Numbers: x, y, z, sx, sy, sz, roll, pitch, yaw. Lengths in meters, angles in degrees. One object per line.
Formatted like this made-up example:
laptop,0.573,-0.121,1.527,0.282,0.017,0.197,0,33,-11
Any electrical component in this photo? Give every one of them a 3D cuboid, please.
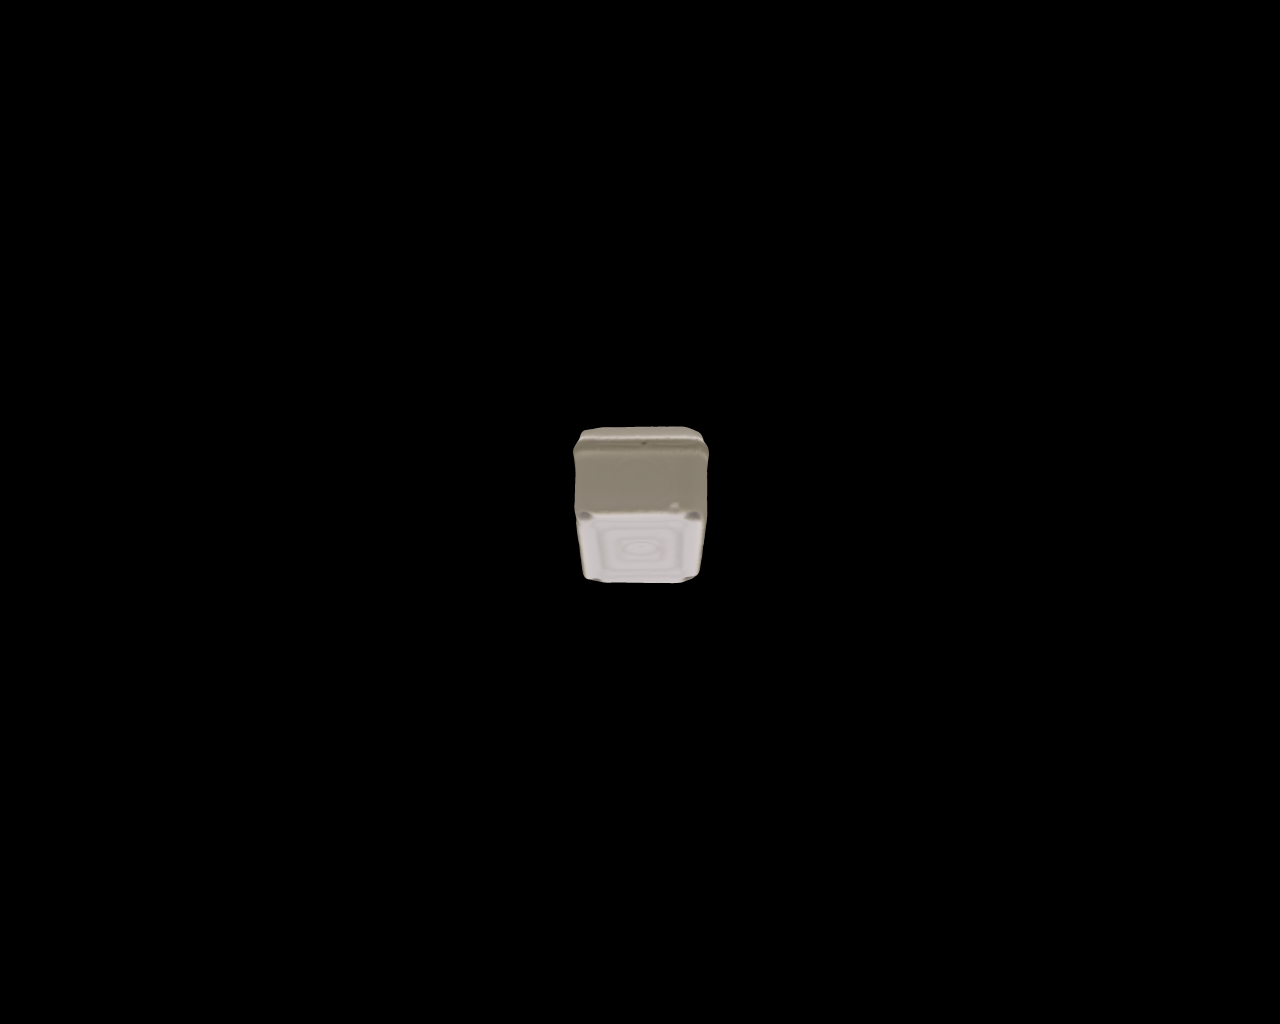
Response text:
electrical component,0.001,-0.003,0.650,0.078,0.057,0.113,0,-25,0
